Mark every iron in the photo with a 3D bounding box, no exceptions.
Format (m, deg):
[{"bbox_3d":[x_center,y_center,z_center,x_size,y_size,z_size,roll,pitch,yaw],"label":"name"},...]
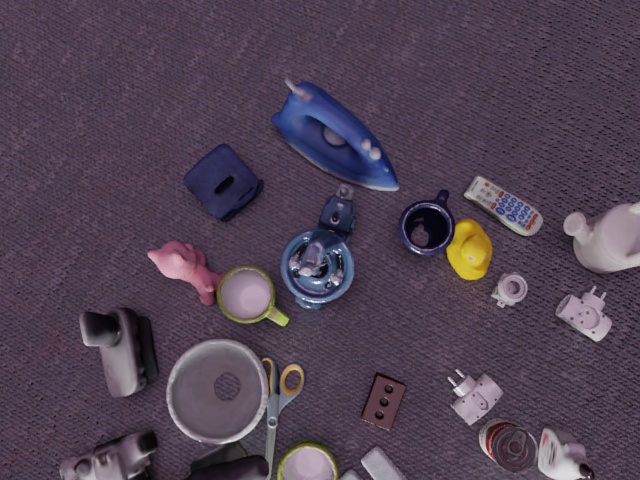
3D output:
[{"bbox_3d":[0.037,-0.181,0.977,0.258,0.141,0.119,37,85,8],"label":"iron"}]

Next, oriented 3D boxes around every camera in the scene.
[{"bbox_3d":[-0.330,0.395,0.923,0.143,0.101,0.137,-22,80,-1],"label":"camera"}]

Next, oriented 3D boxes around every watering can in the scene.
[{"bbox_3d":[0.475,-0.005,0.900,0.173,0.194,0.101,-11,80,1],"label":"watering can"}]

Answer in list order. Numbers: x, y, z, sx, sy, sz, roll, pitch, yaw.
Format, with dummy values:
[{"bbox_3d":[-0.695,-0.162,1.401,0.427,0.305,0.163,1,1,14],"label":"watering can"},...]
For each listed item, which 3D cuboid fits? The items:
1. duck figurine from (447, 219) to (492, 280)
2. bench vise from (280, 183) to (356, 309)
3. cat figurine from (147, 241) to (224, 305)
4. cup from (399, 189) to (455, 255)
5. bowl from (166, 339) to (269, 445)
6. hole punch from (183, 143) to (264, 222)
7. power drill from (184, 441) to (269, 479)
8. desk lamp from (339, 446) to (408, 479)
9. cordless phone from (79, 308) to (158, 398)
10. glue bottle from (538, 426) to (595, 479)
[{"bbox_3d":[0.257,0.012,0.963,0.077,0.086,0.104,-7,80,2],"label":"duck figurine"},{"bbox_3d":[-0.004,0.003,0.909,0.121,0.220,0.207,2,81,4],"label":"bench vise"},{"bbox_3d":[-0.221,0.049,0.964,0.127,0.118,0.067,40,85,8],"label":"cat figurine"},{"bbox_3d":[0.181,-0.026,0.968,0.091,0.095,0.118,26,83,7],"label":"cup"},{"bbox_3d":[-0.163,0.248,0.951,0.167,0.075,0.167,0,81,3],"label":"bowl"},{"bbox_3d":[-0.166,-0.099,0.999,0.109,0.091,0.101,-43,81,-4],"label":"hole punch"},{"bbox_3d":[-0.167,0.370,0.864,0.229,0.208,0.075,-29,80,-2],"label":"power drill"},{"bbox_3d":[0.115,0.432,0.838,0.118,0.213,0.203,-42,81,-4],"label":"desk lamp"},{"bbox_3d":[-0.337,0.180,0.915,0.094,0.185,0.147,-17,80,0],"label":"cordless phone"},{"bbox_3d":[0.374,0.332,0.862,0.037,0.173,0.078,8,81,5],"label":"glue bottle"}]
